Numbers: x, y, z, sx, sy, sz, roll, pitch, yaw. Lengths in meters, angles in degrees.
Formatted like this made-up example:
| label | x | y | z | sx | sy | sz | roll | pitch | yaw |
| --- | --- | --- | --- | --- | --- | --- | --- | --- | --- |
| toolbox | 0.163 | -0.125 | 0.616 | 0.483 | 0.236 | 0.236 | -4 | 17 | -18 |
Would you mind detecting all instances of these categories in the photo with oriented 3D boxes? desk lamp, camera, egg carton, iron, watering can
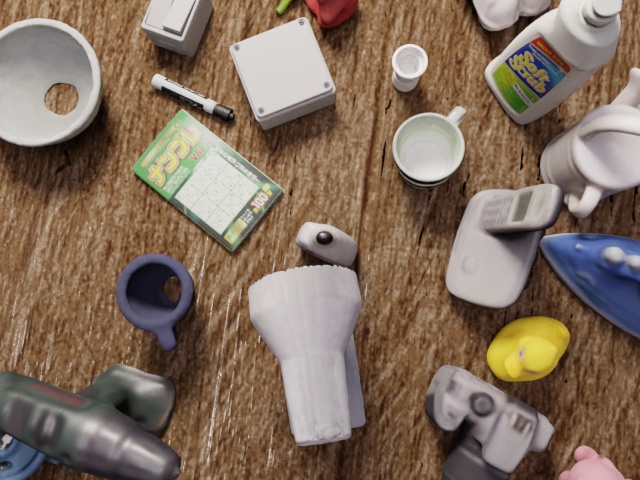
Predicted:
| label | x | y | z | sx | sy | sz | roll | pitch | yaw |
| --- | --- | --- | --- | --- | --- | --- | --- | --- | --- |
| desk lamp | -0.003 | 0.134 | 0.641 | 0.118 | 0.213 | 0.203 | -10 | 85 | 2 |
| camera | 0.187 | 0.240 | 0.682 | 0.143 | 0.101 | 0.137 | 28 | 87 | 4 |
| egg carton | 0.233 | -0.352 | 0.746 | 0.107 | 0.069 | 0.150 | -25 | 85 | 0 |
| iron | 0.394 | 0.053 | 0.670 | 0.258 | 0.141 | 0.119 | 26 | 87 | 4 |
| watering can | 0.335 | -0.112 | 0.659 | 0.101 | 0.194 | 0.173 | 3 | 85 | 3 |

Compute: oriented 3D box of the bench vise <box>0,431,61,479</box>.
| label | x | y | z | sx | sy | sz | roll | pitch | yaw |
| --- | --- | --- | --- | --- | --- | --- | --- | --- | --- |
| bench vise | -0.412 | 0.222 | 0.645 | 0.207 | 0.220 | 0.121 | 7 | 85 | 3 |

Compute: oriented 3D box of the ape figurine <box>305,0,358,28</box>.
| label | x | y | z | sx | sy | sz | roll | pitch | yaw |
| --- | --- | --- | --- | --- | --- | --- | --- | --- | --- |
| ape figurine | 0.012 | -0.321 | 0.740 | 0.076 | 0.092 | 0.078 | 6 | 85 | 3 |

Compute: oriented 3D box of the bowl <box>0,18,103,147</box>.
| label | x | y | z | sx | sy | sz | roll | pitch | yaw |
| --- | --- | --- | --- | --- | --- | --- | --- | --- | --- |
| bowl | -0.355 | -0.196 | 0.751 | 0.167 | 0.075 | 0.167 | 0 | 85 | 2 |

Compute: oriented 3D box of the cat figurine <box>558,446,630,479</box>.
| label | x | y | z | sx | sy | sz | roll | pitch | yaw |
| --- | --- | --- | --- | --- | --- | --- | --- | --- | --- |
| cat figurine | 0.335 | 0.296 | 0.663 | 0.127 | 0.118 | 0.067 | 35 | 87 | 5 |

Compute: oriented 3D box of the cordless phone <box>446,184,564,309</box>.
| label | x | y | z | sx | sy | sz | roll | pitch | yaw |
| --- | --- | --- | --- | --- | --- | --- | --- | --- | --- |
| cordless phone | 0.215 | 0.006 | 0.658 | 0.094 | 0.185 | 0.148 | 15 | 86 | 4 |

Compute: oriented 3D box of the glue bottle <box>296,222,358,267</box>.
| label | x | y | z | sx | sy | sz | roll | pitch | yaw |
| --- | --- | --- | --- | --- | --- | --- | --- | --- | --- |
| glue bottle | 0.006 | 0.002 | 0.672 | 0.078 | 0.173 | 0.037 | 20 | 86 | 4 |

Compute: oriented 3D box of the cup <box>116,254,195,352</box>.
| label | x | y | z | sx | sy | sz | roll | pitch | yaw |
| --- | --- | --- | --- | --- | --- | --- | --- | --- | --- |
| cup | -0.189 | 0.077 | 0.712 | 0.091 | 0.095 | 0.118 | -17 | 85 | 1 |

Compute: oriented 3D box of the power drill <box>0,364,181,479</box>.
| label | x | y | z | sx | sy | sz | roll | pitch | yaw |
| --- | --- | --- | --- | --- | --- | --- | --- | --- | --- |
| power drill | -0.240 | 0.200 | 0.647 | 0.229 | 0.208 | 0.076 | 15 | 86 | 4 |

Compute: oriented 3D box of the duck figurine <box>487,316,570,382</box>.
| label | x | y | z | sx | sy | sz | roll | pitch | yaw |
| --- | --- | --- | --- | --- | --- | --- | --- | --- | --- |
| duck figurine | 0.261 | 0.135 | 0.695 | 0.104 | 0.086 | 0.077 | -30 | 85 | 0 |
